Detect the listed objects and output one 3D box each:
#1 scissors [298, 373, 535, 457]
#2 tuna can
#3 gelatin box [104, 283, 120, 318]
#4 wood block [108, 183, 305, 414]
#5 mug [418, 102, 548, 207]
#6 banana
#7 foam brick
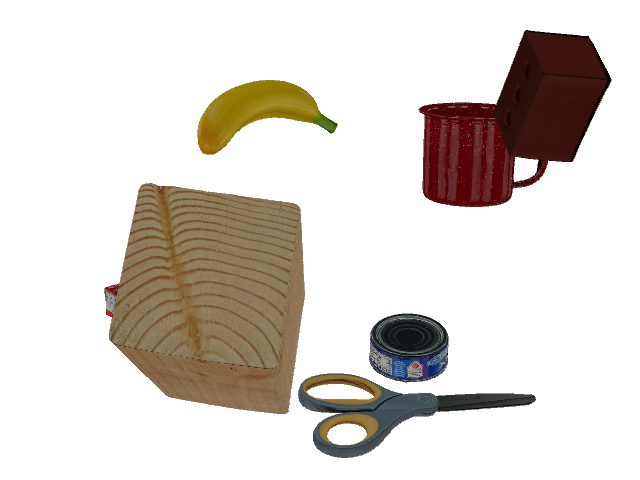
[{"bbox_3d":[0.079,0.150,0.889,0.202,0.016,0.096,7,38,6],"label":"scissors"},{"bbox_3d":[0.096,0.114,1.153,0.086,0.034,0.086,0,29,0],"label":"tuna can"},{"bbox_3d":[-0.137,0.054,0.960,0.089,0.030,0.073,-17,27,-39],"label":"gelatin box"},{"bbox_3d":[-0.060,0.045,0.651,0.090,0.091,0.206,8,-15,2],"label":"wood block"},{"bbox_3d":[0.145,-0.077,0.958,0.117,0.081,0.093,4,15,13],"label":"mug"},{"bbox_3d":[-0.060,-0.124,1.032,0.070,0.037,0.197,42,35,23],"label":"banana"},{"bbox_3d":[0.163,-0.102,0.762,0.051,0.053,0.078,2,-45,-13],"label":"foam brick"}]
